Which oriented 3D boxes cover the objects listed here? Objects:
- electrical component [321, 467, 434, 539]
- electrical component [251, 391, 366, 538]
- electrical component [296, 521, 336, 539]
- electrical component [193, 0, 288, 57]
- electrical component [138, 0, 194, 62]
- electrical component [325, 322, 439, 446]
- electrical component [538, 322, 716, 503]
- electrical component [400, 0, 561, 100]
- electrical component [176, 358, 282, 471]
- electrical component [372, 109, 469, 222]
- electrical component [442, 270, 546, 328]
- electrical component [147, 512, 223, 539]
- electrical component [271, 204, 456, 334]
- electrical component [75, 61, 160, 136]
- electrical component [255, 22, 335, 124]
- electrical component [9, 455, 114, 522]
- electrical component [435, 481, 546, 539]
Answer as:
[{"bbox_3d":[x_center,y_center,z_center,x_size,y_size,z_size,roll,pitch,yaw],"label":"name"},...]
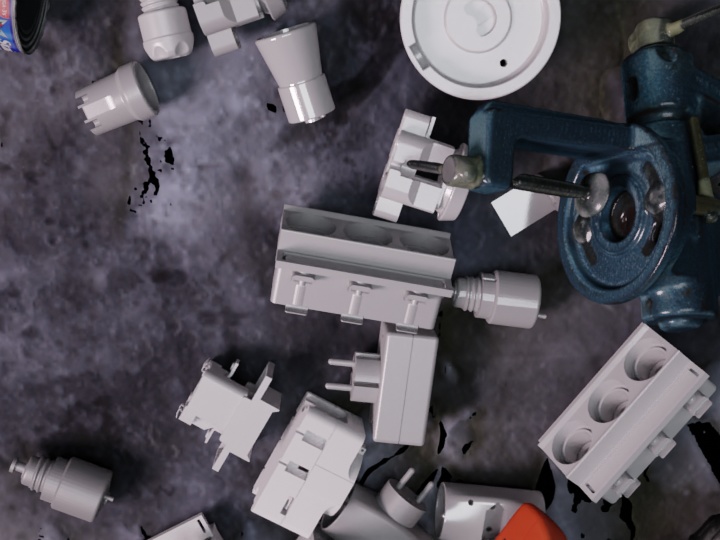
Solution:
[{"bbox_3d":[0.024,0.186,0.819,0.077,0.043,0.079,37,97,-10],"label":"electrical component"},{"bbox_3d":[-0.035,0.146,0.803,0.056,0.050,0.089,28,98,-8],"label":"electrical component"},{"bbox_3d":[-0.021,0.244,0.792,0.078,0.113,0.057,36,94,-10],"label":"electrical component"},{"bbox_3d":[-0.084,-0.191,0.729,0.057,0.058,0.078,-18,102,4],"label":"electrical component"},{"bbox_3d":[-0.136,-0.176,0.740,0.035,0.035,0.061,-13,99,-1],"label":"electrical component"},{"bbox_3d":[0.013,0.080,0.795,0.076,0.047,0.083,6,101,-5],"label":"electrical component"},{"bbox_3d":[0.202,0.110,0.804,0.063,0.078,0.121,36,97,-32],"label":"electrical component"},{"bbox_3d":[0.078,-0.173,0.742,0.108,0.060,0.108,-1,101,-4],"label":"electrical component"},{"bbox_3d":[-0.097,0.101,0.795,0.064,0.042,0.081,29,97,-6],"label":"electrical component"},{"bbox_3d":[0.048,-0.068,0.763,0.057,0.058,0.078,17,98,-4],"label":"electrical component"},{"bbox_3d":[0.098,0.020,0.792,0.078,0.040,0.040,7,101,-5],"label":"electrical component"},{"bbox_3d":[-0.155,0.248,0.809,0.121,0.063,0.078,-27,102,2],"label":"electrical component"},{"bbox_3d":[0.000,0.000,0.766,0.121,0.078,0.063,10,116,-6],"label":"electrical component"},{"bbox_3d":[-0.169,-0.118,0.748,0.046,0.040,0.040,-22,102,7],"label":"electrical component"},{"bbox_3d":[-0.042,-0.135,0.752,0.044,0.044,0.065,-18,107,0],"label":"electrical component"},{"bbox_3d":[-0.221,0.157,0.798,0.078,0.040,0.040,22,99,-8],"label":"electrical component"},{"bbox_3d":[0.097,0.205,0.827,0.077,0.043,0.079,6,101,-5],"label":"electrical component"}]
